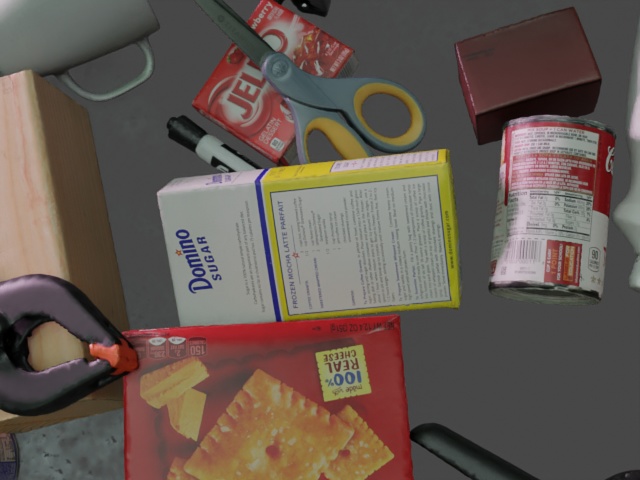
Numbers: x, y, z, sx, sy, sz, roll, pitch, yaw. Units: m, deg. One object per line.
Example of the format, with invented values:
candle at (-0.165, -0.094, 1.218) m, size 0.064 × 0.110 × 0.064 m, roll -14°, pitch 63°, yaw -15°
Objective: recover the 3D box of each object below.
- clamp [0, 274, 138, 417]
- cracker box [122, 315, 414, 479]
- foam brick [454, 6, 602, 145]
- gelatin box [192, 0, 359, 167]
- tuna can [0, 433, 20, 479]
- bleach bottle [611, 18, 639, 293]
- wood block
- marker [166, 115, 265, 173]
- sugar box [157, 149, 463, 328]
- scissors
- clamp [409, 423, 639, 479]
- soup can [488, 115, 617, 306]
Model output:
clamp at (-0.186, 0.046, 0.603) m, size 0.171 × 0.039 × 0.120 m, roll -2°, pitch 84°, yaw 11°
cracker box at (-0.029, 0.154, 0.613) m, size 0.164 × 0.072 × 0.214 m, roll -2°, pitch 77°, yaw -5°
foam brick at (0.127, -0.101, 0.660) m, size 0.078 × 0.051 × 0.053 m, roll -16°, pitch 71°, yaw 7°
gelatin box at (-0.029, -0.103, 0.700) m, size 0.073 × 0.030 × 0.089 m, roll 34°, pitch 87°, yaw 14°
tuna can at (-0.241, 0.145, 0.690) m, size 0.086 × 0.033 × 0.086 m, roll -2°, pitch 79°, yaw 10°
bleach bottle at (0.224, -0.090, 0.637) m, size 0.102 × 0.068 × 0.251 m, roll 16°, pitch 85°, yaw 12°
wood block at (-0.186, 0.011, 0.676) m, size 0.090 × 0.090 × 0.206 m, roll -15°, pitch 78°, yaw 8°
marker at (-0.052, -0.046, 0.699) m, size 0.121 × 0.020 × 0.020 m, roll 35°, pitch 87°, yaw 14°
sugar box at (-0.004, 0.001, 0.654) m, size 0.176 × 0.048 × 0.093 m, roll -4°, pitch 105°, yaw 11°
scissors at (-0.006, -0.111, 0.666) m, size 0.096 × 0.016 × 0.201 m, roll -33°, pitch 101°, yaw -9°
clamp at (0.152, 0.192, 0.608) m, size 0.210 × 0.036 × 0.164 m, roll 2°, pitch 80°, yaw 8°
soup can at (0.138, -0.016, 0.635) m, size 0.068 × 0.068 × 0.102 m, roll 5°, pitch 81°, yaw 11°
